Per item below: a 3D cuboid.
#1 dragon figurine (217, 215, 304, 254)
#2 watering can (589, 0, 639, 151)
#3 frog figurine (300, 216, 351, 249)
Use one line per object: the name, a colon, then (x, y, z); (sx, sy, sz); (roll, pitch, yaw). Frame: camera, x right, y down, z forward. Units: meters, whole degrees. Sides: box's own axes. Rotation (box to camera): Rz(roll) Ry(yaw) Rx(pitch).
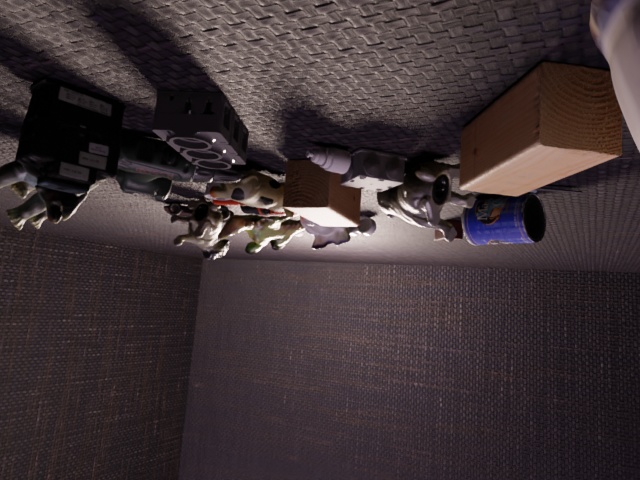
dragon figurine: (-0.103, -0.045, 1.438); (0.412, 0.123, 0.240); (-11, 175, -31)
watering can: (0.296, -0.082, 0.379); (0.103, 0.228, 0.346); (-24, 158, 34)
frog figurine: (0.004, -0.065, 1.284); (0.137, 0.125, 0.156); (7, 140, 43)
